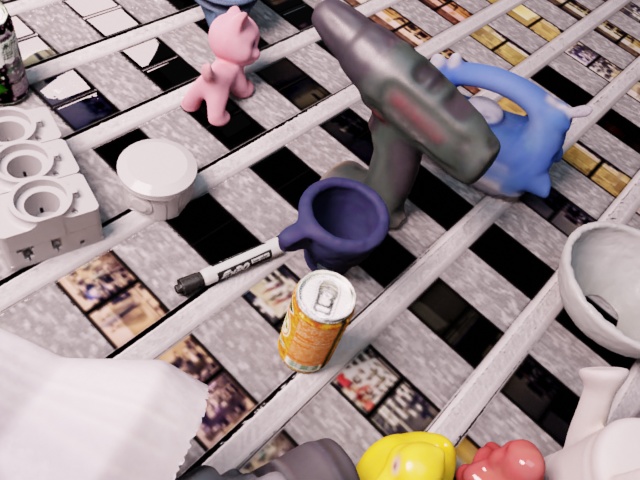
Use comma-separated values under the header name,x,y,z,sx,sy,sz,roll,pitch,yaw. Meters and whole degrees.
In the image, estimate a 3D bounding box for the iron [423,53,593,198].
name,x,y,z,sx,sy,sz,roll,pitch,yaw
iron,0.200,-0.165,0.726,0.258,0.141,0.119,28,53,6

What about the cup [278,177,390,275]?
name,x,y,z,sx,sy,sz,roll,pitch,yaw
cup,0.005,0.002,0.583,0.118,0.095,0.091,-22,63,-27

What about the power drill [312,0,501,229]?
name,x,y,z,sx,sy,sz,roll,pitch,yaw
power drill,0.066,-0.113,0.611,0.229,0.208,0.076,36,54,12

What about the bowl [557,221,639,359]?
name,x,y,z,sx,sy,sz,roll,pitch,yaw
bowl,0.332,0.065,0.638,0.167,0.075,0.167,7,54,-10

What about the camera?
name,x,y,z,sx,sy,sz,roll,pitch,yaw
camera,-0.026,0.215,0.417,0.137,0.101,0.143,-21,63,-27

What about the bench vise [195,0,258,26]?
name,x,y,z,sx,sy,sz,roll,pitch,yaw
bench vise,-0.150,-0.391,0.746,0.207,0.219,0.122,43,56,17

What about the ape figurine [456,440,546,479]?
name,x,y,z,sx,sy,sz,roll,pitch,yaw
ape figurine,0.161,0.197,0.485,0.078,0.092,0.076,4,54,-12

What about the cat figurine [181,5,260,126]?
name,x,y,z,sx,sy,sz,roll,pitch,yaw
cat figurine,-0.115,-0.224,0.699,0.067,0.118,0.128,24,52,3

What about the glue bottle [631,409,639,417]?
name,x,y,z,sx,sy,sz,roll,pitch,yaw
glue bottle,0.333,0.155,0.511,0.078,0.173,0.037,-26,65,-29

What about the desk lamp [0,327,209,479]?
name,x,y,z,sx,sy,sz,roll,pitch,yaw
desk lamp,-0.181,0.127,0.368,0.203,0.213,0.118,23,52,2

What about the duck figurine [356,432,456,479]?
name,x,y,z,sx,sy,sz,roll,pitch,yaw
duck figurine,0.077,0.192,0.471,0.105,0.086,0.077,-25,64,-29

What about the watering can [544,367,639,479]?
name,x,y,z,sx,sy,sz,roll,pitch,yaw
watering can,0.249,0.187,0.452,0.101,0.194,0.172,-22,63,-27
